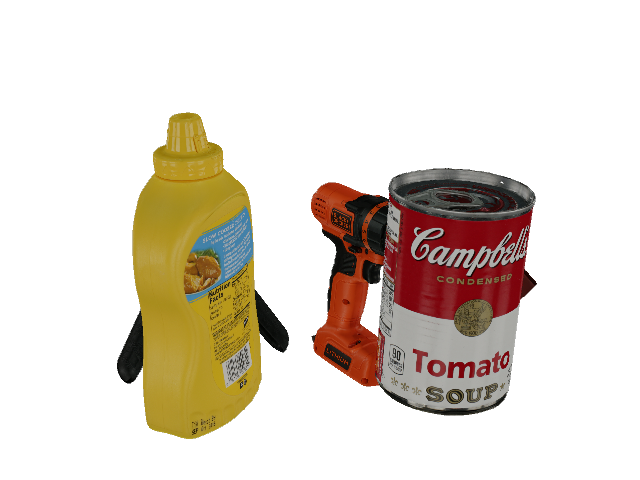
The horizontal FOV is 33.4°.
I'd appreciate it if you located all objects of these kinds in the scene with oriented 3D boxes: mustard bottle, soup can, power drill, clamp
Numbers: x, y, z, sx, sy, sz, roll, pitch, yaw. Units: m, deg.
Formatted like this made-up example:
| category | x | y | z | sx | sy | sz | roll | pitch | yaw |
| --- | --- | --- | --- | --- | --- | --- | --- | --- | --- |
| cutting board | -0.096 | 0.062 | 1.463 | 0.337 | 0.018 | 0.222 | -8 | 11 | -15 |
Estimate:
| category | x | y | z | sx | sy | sz | roll | pitch | yaw |
| --- | --- | --- | --- | --- | --- | --- | --- | --- | --- |
| mustard bottle | -0.075 | 0.017 | 0.650 | 0.058 | 0.192 | 0.096 | 10 | 25 | 26 |
| soup can | 0.062 | 0.023 | 0.512 | 0.068 | 0.102 | 0.068 | 3 | 20 | -1 |
| power drill | 0.053 | 0.047 | 1.076 | 0.057 | 0.188 | 0.185 | -8 | 22 | -32 |
| clamp | -0.102 | 0.016 | 0.944 | 0.164 | 0.210 | 0.036 | 0 | -1 | -33 |

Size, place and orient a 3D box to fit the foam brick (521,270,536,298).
| category | x | y | z | sx | sy | sz | roll | pitch | yaw |
| --- | --- | --- | --- | --- | --- | --- | --- | --- | --- |
| foam brick | 0.106 | 0.014 | 0.759 | 0.078 | 0.051 | 0.053 | 44 | 8 | -31 |
